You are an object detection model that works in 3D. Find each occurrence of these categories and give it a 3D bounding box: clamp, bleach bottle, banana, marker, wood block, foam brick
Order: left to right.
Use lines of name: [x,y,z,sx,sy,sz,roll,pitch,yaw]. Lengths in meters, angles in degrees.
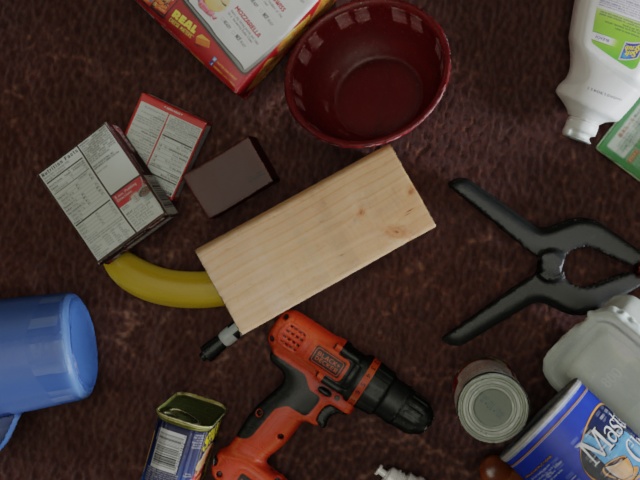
banana: [-0.137,0.035,1.074,0.198,0.037,0.069,12,93,5]
foam brick: [-0.087,-0.061,1.059,0.078,0.051,0.053,-29,91,5]
marker: [-0.074,0.082,1.078,0.121,0.020,0.020,-39,88,5]
wood block: [-0.007,0.001,1.015,0.206,0.091,0.090,-29,89,-5]
clamp: [0.217,0.034,1.041,0.210,0.036,0.164,9,93,5]
bleach bottle: [0.280,-0.217,1.015,0.102,0.068,0.251,20,96,5]

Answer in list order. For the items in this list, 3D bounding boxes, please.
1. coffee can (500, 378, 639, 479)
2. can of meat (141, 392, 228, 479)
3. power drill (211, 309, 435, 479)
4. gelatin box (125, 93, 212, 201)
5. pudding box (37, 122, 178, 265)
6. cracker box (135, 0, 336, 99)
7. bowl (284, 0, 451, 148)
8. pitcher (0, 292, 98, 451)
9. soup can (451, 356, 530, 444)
coffee can: [0.249,0.210,0.965,0.140,0.102,0.103,44,95,12]
can of meat: [-0.135,0.204,1.048,0.057,0.102,0.084,17,96,5]
power drill: [-0.005,0.188,1.058,0.184,0.057,0.187,34,92,7]
gelatin box: [-0.161,-0.093,1.076,0.073,0.030,0.089,25,96,3]
pudding box: [-0.209,-0.046,1.048,0.090,0.039,0.113,-35,85,9]
cracker box: [-0.065,-0.271,1.040,0.164,0.072,0.214,43,94,2]
bowl: [0.050,-0.150,1.025,0.162,0.055,0.162,-6,67,15]
pitcher: [-0.349,0.133,1.055,0.243,0.145,0.149,-9,129,3]
soup can: [0.161,0.151,1.018,0.068,0.102,0.068,0,92,5]
